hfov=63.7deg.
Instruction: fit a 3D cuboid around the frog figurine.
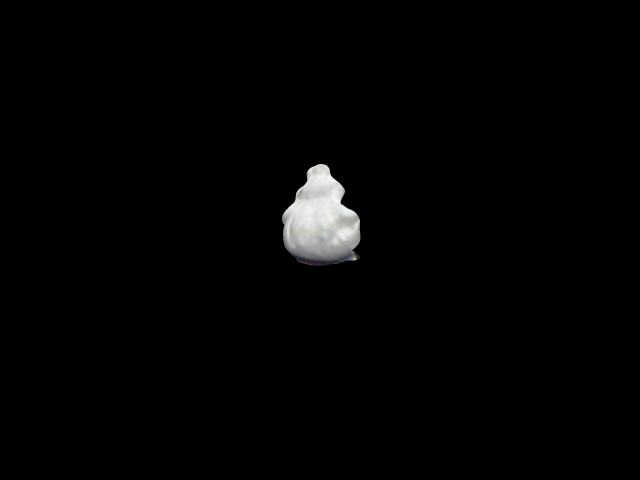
[{"bbox_3d":[0.003,-0.043,0.850,0.138,0.157,0.124,12,18,38],"label":"frog figurine"}]
